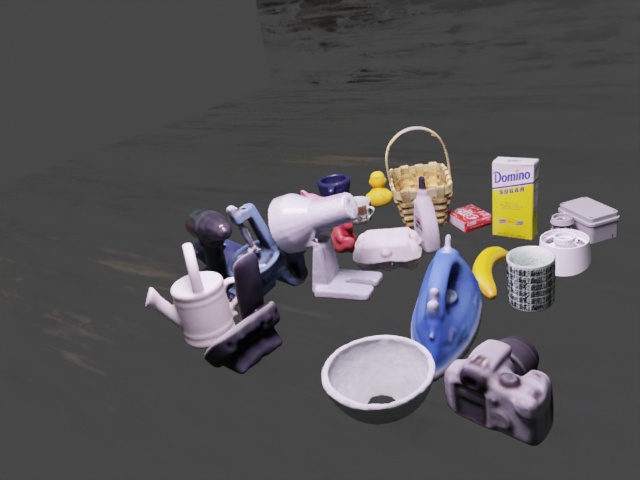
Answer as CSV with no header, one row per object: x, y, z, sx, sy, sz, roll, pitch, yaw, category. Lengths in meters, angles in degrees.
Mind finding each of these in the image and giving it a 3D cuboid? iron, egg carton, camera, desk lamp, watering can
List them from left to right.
-0.235,0.100,1.074,0.173,0.194,0.100,-25,29,-30,watering can
0.011,0.004,1.167,0.202,0.214,0.118,2,27,24,desk lamp
0.148,0.022,1.251,0.150,0.069,0.107,-4,25,12,egg carton
0.206,0.103,0.967,0.118,0.142,0.259,0,26,20,iron
0.266,0.190,0.804,0.142,0.101,0.137,15,34,43,camera

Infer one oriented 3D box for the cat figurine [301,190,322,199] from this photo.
-0.039,-0.079,1.483,0.127,0.118,0.067,7,30,33,cat figurine

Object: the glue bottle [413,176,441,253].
0.232,-0.061,1.273,0.037,0.173,0.078,-16,25,-12,glue bottle

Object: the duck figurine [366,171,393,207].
0.162,-0.147,1.592,0.077,0.086,0.104,-5,25,10,duck figurine

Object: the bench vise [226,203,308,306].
-0.121,0.008,1.200,0.121,0.220,0.208,7,30,33,bench vise

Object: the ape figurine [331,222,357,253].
0.059,-0.019,1.346,0.076,0.092,0.078,1,27,23,ape figurine

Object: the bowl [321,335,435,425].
0.089,0.217,0.845,0.167,0.075,0.167,-8,25,4,bowl

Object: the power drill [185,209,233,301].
-0.215,0.030,1.202,0.076,0.209,0.228,-21,27,-23,power drill

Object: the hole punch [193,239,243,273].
-0.233,0.035,1.339,0.101,0.091,0.109,-2,26,17,hole punch

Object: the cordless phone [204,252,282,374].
-0.145,0.124,1.001,0.093,0.185,0.148,8,30,35,cordless phone

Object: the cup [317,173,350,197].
0.042,-0.120,1.568,0.091,0.095,0.118,-5,25,10,cup
